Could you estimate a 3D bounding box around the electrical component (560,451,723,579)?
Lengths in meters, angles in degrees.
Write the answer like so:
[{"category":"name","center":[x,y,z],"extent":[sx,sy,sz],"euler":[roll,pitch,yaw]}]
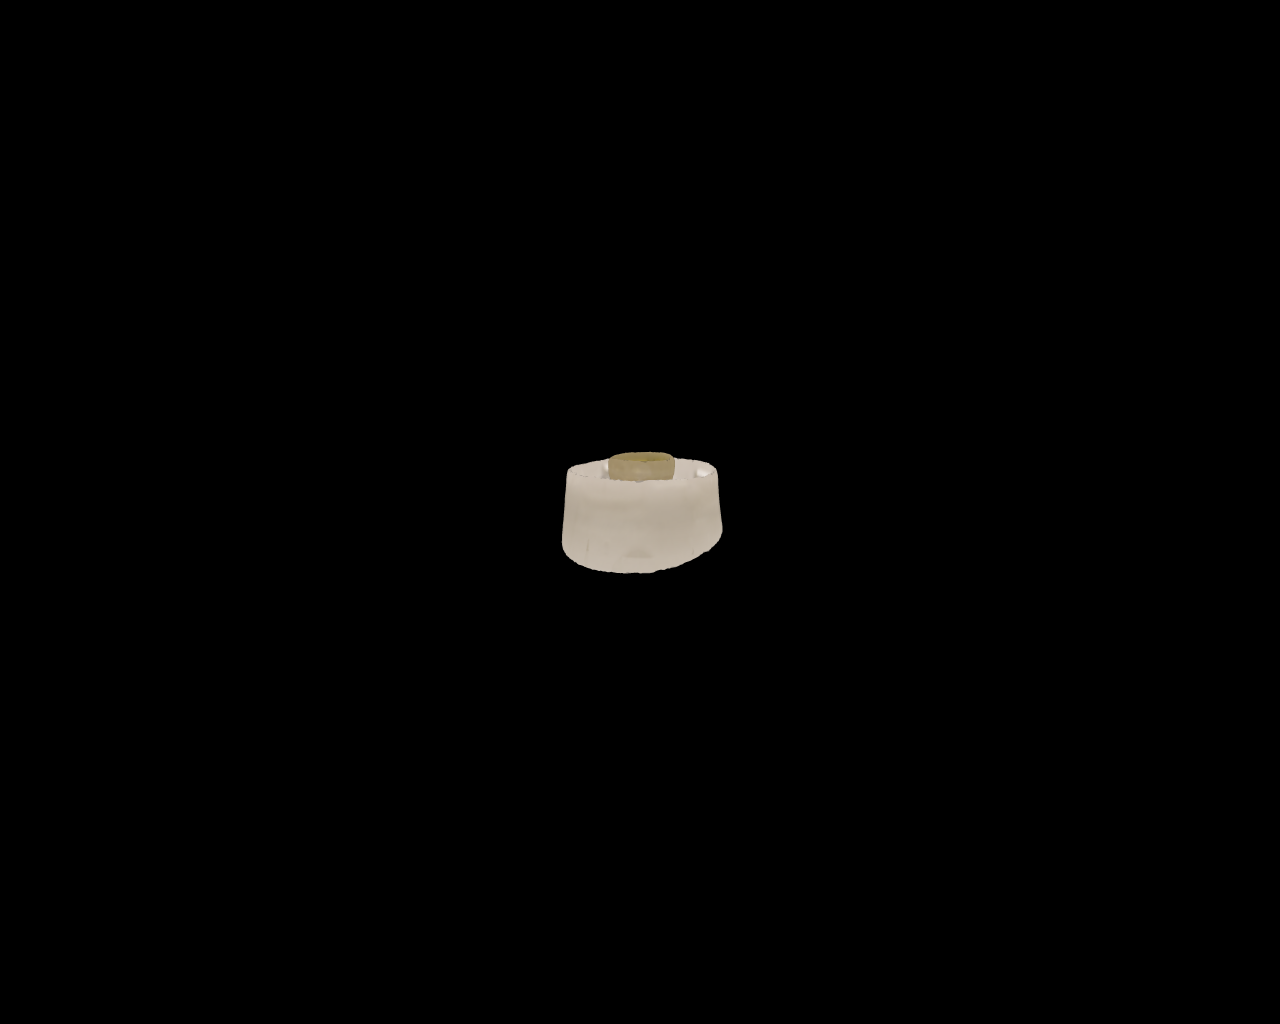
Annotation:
[{"category":"electrical component","center":[0.001,-0.003,0.650],"extent":[0.099,0.064,0.099],"euler":[0,11,0]}]
